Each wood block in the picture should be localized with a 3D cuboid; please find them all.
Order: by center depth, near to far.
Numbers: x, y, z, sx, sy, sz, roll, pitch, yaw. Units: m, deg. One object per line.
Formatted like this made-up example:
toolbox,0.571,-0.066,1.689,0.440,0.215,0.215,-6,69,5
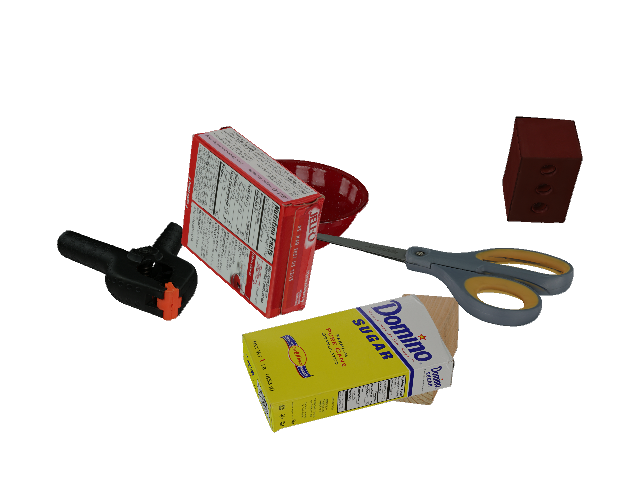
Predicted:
wood block,0.143,0.156,1.579,0.091,0.090,0.205,4,18,16

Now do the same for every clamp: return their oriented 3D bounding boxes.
clamp,-0.150,0.022,0.956,0.120,0.039,0.172,-16,31,-30

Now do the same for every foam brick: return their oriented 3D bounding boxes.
foam brick,0.190,-0.061,0.922,0.053,0.051,0.078,2,-44,1

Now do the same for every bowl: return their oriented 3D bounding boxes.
bowl,-0.031,-0.031,1.142,0.162,0.055,0.162,4,27,-2

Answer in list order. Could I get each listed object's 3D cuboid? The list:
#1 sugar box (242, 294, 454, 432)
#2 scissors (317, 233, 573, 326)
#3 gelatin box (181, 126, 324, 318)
sugar box,0.024,0.110,0.984,0.176,0.048,0.093,-15,45,-12
scissors,0.074,0.024,0.751,0.202,0.016,0.096,5,29,12
gelatin box,-0.039,-0.011,0.589,0.030,0.073,0.089,-17,40,-37
